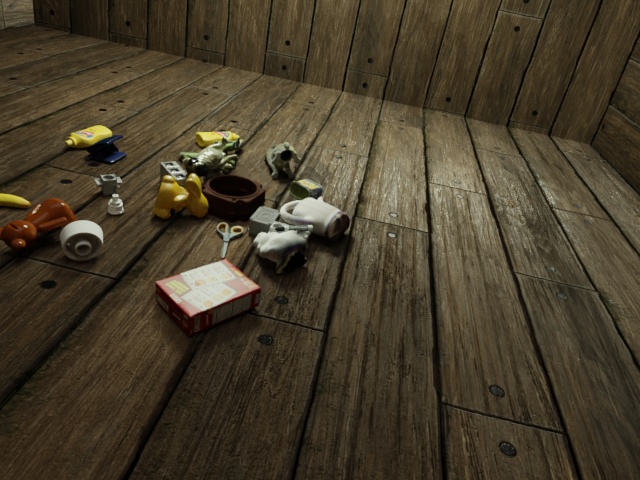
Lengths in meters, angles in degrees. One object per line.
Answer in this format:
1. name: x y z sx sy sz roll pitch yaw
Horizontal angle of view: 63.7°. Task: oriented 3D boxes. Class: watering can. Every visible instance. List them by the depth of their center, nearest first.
1. watering can: 0.005 -0.090 1.794 0.226 0.102 0.351 24 22 20

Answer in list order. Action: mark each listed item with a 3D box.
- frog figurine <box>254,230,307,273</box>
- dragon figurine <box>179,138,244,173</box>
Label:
1. frog figurine: -0.124 0.013 1.554 0.139 0.120 0.161 -31 59 -25
2. dragon figurine: -0.456 -0.359 2.115 0.243 0.120 0.417 2 21 0
